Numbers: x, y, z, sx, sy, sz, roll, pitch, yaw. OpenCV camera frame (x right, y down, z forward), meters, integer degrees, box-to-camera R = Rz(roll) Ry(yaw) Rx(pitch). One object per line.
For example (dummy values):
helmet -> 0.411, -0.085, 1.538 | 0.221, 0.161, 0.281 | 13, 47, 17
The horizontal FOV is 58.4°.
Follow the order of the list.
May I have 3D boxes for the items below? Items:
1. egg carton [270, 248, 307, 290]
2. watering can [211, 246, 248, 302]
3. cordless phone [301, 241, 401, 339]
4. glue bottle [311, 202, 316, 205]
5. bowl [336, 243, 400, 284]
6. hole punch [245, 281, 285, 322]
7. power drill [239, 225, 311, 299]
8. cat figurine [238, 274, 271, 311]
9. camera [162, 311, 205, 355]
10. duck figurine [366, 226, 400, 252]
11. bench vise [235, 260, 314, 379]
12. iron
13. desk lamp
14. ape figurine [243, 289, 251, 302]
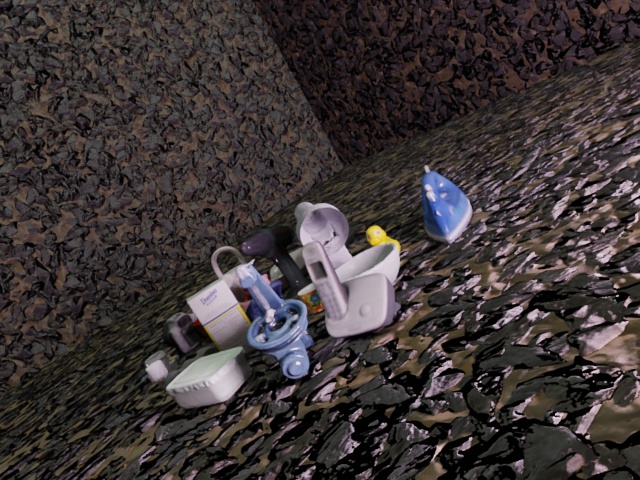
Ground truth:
egg carton -> -0.084, 0.084, 1.698 | 0.107, 0.069, 0.150 | -26, 11, 20
watering can -> -0.242, 0.108, 1.668 | 0.101, 0.194, 0.172 | -32, 10, -13
cordless phone -> 0.046, 0.078, 1.024 | 0.147, 0.185, 0.094 | -22, 13, 38
glue bottle -> 0.019, -0.038, 1.710 | 0.037, 0.173, 0.078 | -28, 11, 12
bowl -> 0.101, 0.078, 1.189 | 0.167, 0.075, 0.167 | -29, 10, 6
hole punch -> -0.135, 0.161, 1.402 | 0.109, 0.091, 0.100 | -37, 12, -35
power drill -> -0.104, 0.058, 1.481 | 0.075, 0.208, 0.230 | -25, 11, 25
cat figurine -> -0.170, 0.147, 1.493 | 0.128, 0.118, 0.067 | -34, 11, -22
camera -> -0.389, 0.252, 1.646 | 0.136, 0.101, 0.143 | -19, 15, 48
duck figurine -> 0.146, 0.004, 1.395 | 0.077, 0.086, 0.105 | -26, 11, 20
bench vise -> -0.098, 0.135, 1.052 | 0.122, 0.220, 0.207 | -33, 11, -15
iron -> 0.276, -0.093, 1.340 | 0.118, 0.141, 0.258 | -27, 11, 18
desk lamp -> 0.013, 0.005, 1.397 | 0.118, 0.214, 0.203 | -31, 10, -7
ape figurine -> -0.180, 0.154, 1.560 | 0.077, 0.092, 0.076 | -25, 11, 24
